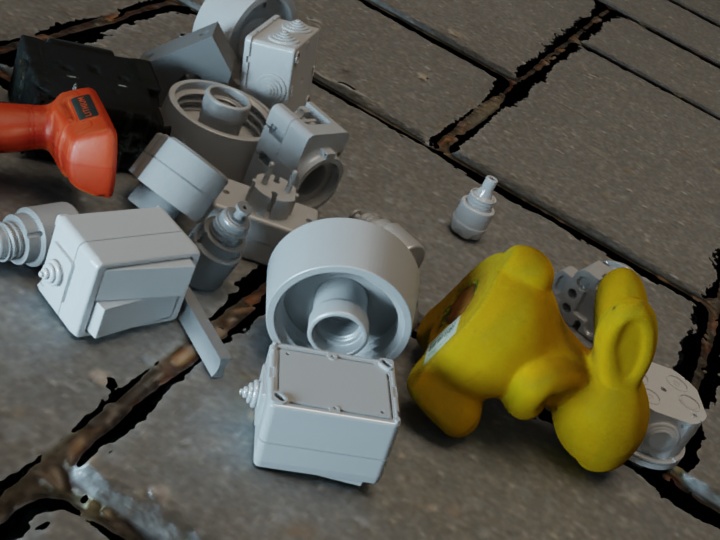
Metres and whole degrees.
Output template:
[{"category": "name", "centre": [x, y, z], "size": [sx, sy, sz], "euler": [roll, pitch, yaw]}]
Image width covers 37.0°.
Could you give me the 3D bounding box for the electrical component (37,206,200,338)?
[{"category": "electrical component", "centre": [-0.160, 0.003, 0.698], "size": [0.096, 0.061, 0.061], "euler": [-9, 45, -45]}]

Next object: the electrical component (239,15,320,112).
[{"category": "electrical component", "centre": [-0.076, -0.185, 1.021], "size": [0.048, 0.099, 0.099], "euler": [15, 29, 8]}]

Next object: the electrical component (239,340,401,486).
[{"category": "electrical component", "centre": [-0.029, 0.090, 0.668], "size": [0.096, 0.061, 0.061], "euler": [10, 32, -10]}]

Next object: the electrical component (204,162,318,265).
[{"category": "electrical component", "centre": [-0.071, -0.049, 0.832], "size": [0.083, 0.075, 0.047], "euler": [19, 31, -11]}]

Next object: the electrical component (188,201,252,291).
[{"category": "electrical component", "centre": [-0.101, -0.019, 0.767], "size": [0.040, 0.078, 0.040], "euler": [26, 37, -22]}]

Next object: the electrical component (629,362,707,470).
[{"category": "electrical component", "centre": [0.221, 0.110, 0.826], "size": [0.080, 0.051, 0.080], "euler": [19, 31, -12]}]

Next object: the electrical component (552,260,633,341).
[{"category": "electrical component", "centre": [0.215, 0.024, 0.951], "size": [0.078, 0.058, 0.057], "euler": [39, 36, 24]}]

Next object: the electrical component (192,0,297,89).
[{"category": "electrical component", "centre": [-0.120, -0.236, 1.063], "size": [0.060, 0.108, 0.108], "euler": [32, 30, 23]}]

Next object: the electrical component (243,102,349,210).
[{"category": "electrical component", "centre": [-0.052, -0.085, 0.889], "size": [0.050, 0.089, 0.056], "euler": [-13, 47, -47]}]

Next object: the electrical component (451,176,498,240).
[{"category": "electrical component", "centre": [0.110, -0.060, 0.998], "size": [0.035, 0.061, 0.035], "euler": [19, 31, -12]}]

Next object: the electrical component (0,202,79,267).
[{"category": "electrical component", "centre": [-0.220, -0.022, 0.714], "size": [0.040, 0.040, 0.078], "euler": [42, 34, 26]}]

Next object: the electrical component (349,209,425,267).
[{"category": "electrical component", "centre": [0.019, -0.023, 0.895], "size": [0.040, 0.040, 0.078], "euler": [-10, 45, -46]}]

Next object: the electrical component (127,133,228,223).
[{"category": "electrical component", "centre": [-0.146, -0.056, 0.792], "size": [0.052, 0.073, 0.138], "euler": [38, -3, -18]}]

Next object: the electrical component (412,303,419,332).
[{"category": "electrical component", "centre": [0.029, 0.034, 0.818], "size": [0.035, 0.035, 0.061], "euler": [32, 28, 11]}]

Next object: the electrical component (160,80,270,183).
[{"category": "electrical component", "centre": [-0.122, -0.123, 0.926], "size": [0.108, 0.060, 0.108], "euler": [19, 31, -12]}]

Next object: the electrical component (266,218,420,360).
[{"category": "electrical component", "centre": [-0.013, 0.025, 0.733], "size": [0.108, 0.108, 0.060], "euler": [19, 37, -11]}]
